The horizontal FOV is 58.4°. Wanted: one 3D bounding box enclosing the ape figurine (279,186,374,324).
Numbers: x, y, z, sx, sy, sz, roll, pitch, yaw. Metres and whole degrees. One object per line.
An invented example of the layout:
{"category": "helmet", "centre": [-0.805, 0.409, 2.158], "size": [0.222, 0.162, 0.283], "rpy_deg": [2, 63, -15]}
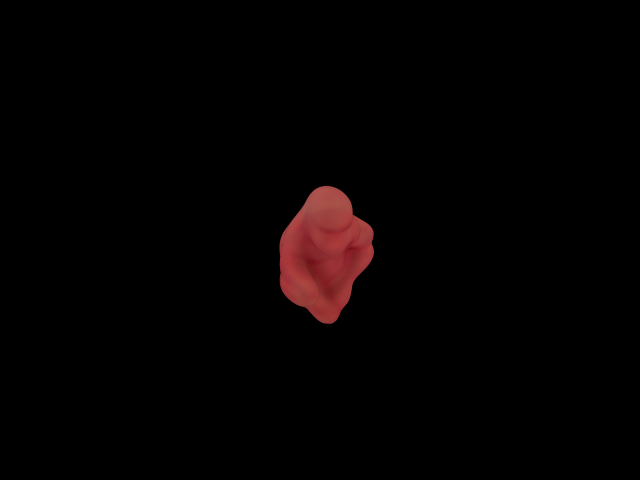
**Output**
{"category": "ape figurine", "centre": [0.004, 0.001, 0.400], "size": [0.078, 0.092, 0.076], "rpy_deg": [-21, 54, -15]}
